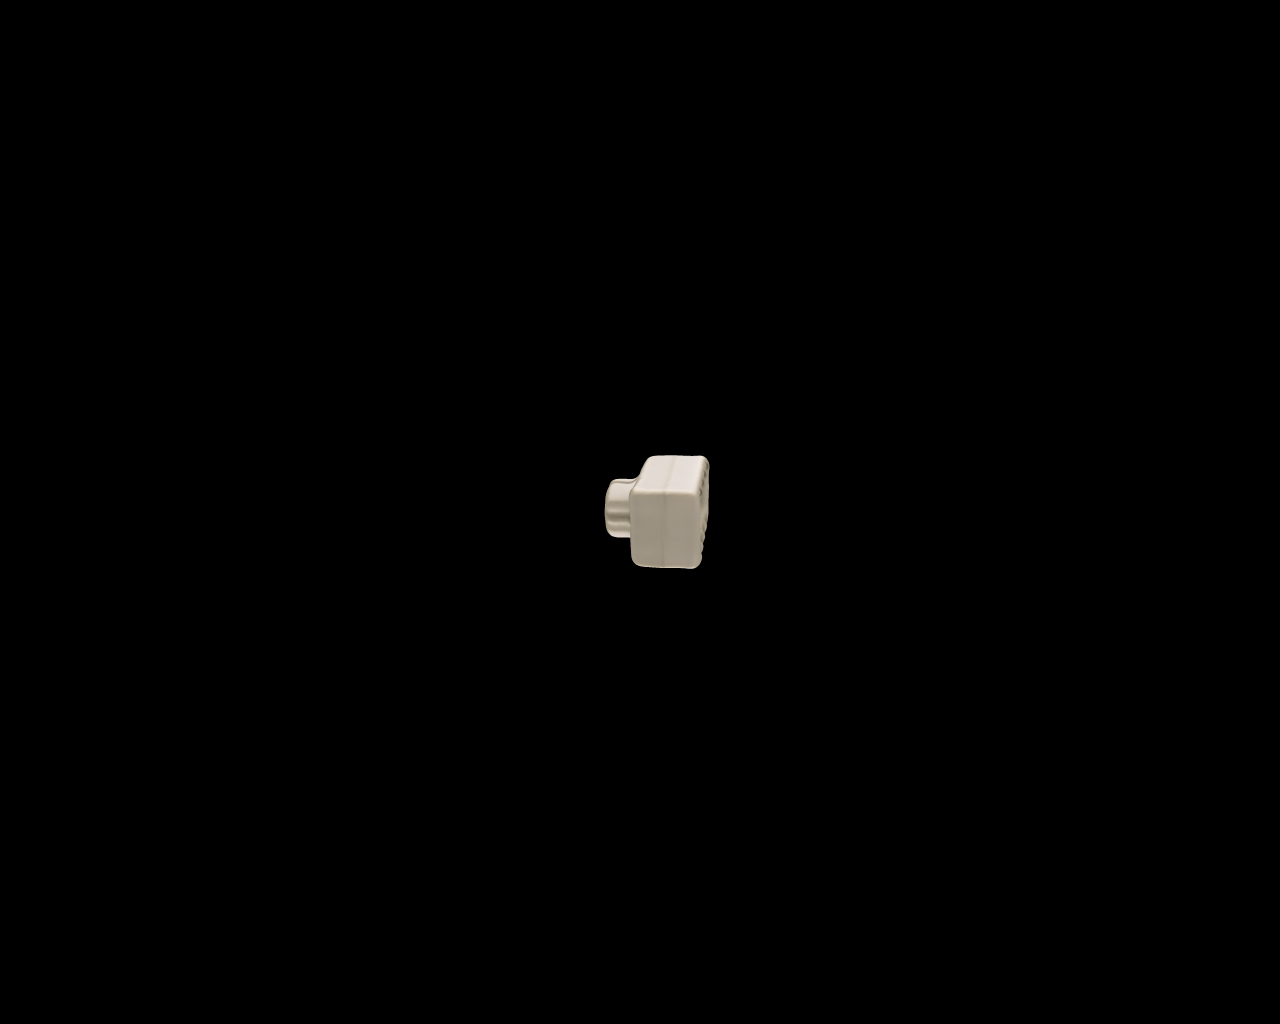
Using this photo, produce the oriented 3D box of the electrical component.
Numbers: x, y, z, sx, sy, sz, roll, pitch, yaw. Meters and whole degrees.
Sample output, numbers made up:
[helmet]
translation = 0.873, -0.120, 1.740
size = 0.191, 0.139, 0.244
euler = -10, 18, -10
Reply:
[electrical component]
translation = 0.001, -0.003, 0.650
size = 0.076, 0.047, 0.083
euler = 2, 18, 7
